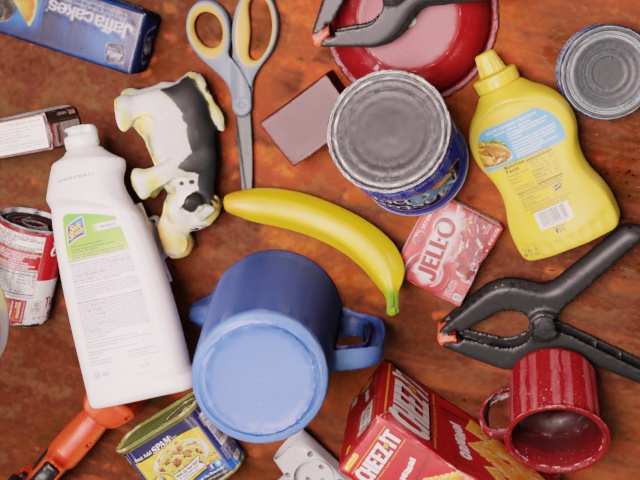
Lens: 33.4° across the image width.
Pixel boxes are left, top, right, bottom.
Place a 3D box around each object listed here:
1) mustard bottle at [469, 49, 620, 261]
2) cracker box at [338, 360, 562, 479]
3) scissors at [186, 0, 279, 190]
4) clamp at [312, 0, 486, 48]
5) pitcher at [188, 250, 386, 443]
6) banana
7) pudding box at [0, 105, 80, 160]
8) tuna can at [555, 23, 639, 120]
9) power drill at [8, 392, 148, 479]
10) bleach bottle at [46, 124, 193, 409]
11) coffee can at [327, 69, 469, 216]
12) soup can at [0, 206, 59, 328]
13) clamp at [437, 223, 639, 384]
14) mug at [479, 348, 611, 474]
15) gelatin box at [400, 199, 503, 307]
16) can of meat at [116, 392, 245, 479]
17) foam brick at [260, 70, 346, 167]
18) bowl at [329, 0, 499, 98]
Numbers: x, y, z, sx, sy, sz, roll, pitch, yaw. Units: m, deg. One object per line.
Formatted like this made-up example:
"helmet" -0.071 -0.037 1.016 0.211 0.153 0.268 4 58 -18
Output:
"mustard bottle" 0.190 -0.083 0.966 0.096 0.058 0.191 -23 99 28
"cracker box" 0.128 0.213 0.986 0.213 0.164 0.072 33 102 -2
"scissors" -0.091 -0.140 1.010 0.096 0.016 0.202 15 104 5
"clamp" 0.060 -0.227 0.902 0.171 0.039 0.120 -25 97 12
"pitcher" -0.034 0.091 0.939 0.149 0.243 0.145 -39 96 6
"banana" 0.006 -0.006 1.003 0.198 0.069 0.037 31 133 13
"pudding box" -0.292 -0.096 1.006 0.113 0.090 0.039 -12 100 9
"tuna can" 0.256 -0.151 0.957 0.086 0.033 0.086 1 103 6
"power drill" -0.254 0.213 1.032 0.057 0.184 0.188 43 94 -4
"bleach bottle" -0.184 0.019 0.963 0.102 0.068 0.251 -12 88 2
"coffee can" 0.071 -0.080 0.926 0.103 0.140 0.103 -2 83 14
"soup can" -0.289 0.026 1.044 0.068 0.068 0.102 17 105 3
"clamp" 0.215 0.065 1.005 0.210 0.036 0.164 -3 111 9
"mug" 0.205 0.157 0.987 0.117 0.081 0.093 -12 127 18
"gelatin box" 0.120 0.008 1.010 0.073 0.030 0.089 28 104 1
"can of meat" -0.138 0.213 1.074 0.102 0.057 0.084 -33 99 13
"foam brick" -0.007 -0.113 0.988 0.078 0.051 0.053 -35 97 13
"bowl" 0.080 -0.199 0.956 0.162 0.055 0.162 2 103 7
